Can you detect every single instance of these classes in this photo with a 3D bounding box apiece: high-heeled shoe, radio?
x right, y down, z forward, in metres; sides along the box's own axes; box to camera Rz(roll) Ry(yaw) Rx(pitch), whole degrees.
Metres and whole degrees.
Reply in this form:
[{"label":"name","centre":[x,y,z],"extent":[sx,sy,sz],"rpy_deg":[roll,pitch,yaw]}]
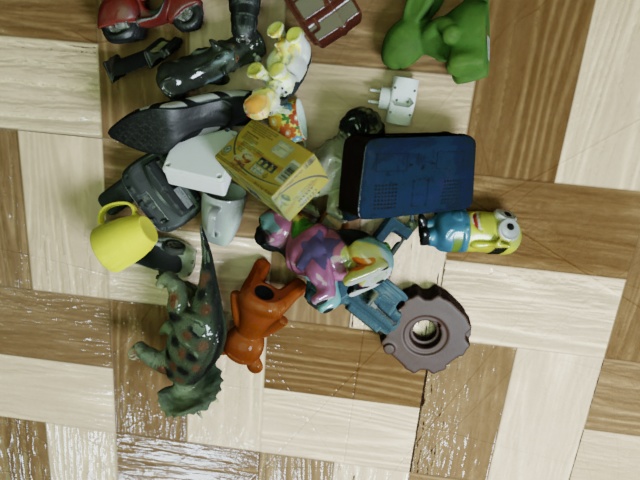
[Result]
[{"label":"high-heeled shoe","centre":[-0.224,-0.216,0.917],"extent":[0.249,0.145,0.086],"rpy_deg":[2,128,9]},{"label":"radio","centre":[0.147,-0.110,0.889],"extent":[0.229,0.073,0.131],"rpy_deg":[-7,109,-26]}]

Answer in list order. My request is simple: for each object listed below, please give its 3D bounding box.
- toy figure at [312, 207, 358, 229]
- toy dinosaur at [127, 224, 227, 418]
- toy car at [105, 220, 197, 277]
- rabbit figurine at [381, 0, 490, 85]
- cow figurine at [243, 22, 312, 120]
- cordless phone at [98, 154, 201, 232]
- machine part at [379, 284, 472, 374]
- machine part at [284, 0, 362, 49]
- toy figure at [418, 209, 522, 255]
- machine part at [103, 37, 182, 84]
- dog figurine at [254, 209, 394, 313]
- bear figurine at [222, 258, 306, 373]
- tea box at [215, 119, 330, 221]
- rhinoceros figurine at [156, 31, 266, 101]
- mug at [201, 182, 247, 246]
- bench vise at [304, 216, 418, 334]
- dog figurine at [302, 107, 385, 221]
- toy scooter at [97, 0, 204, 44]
[{"label":"toy figure","centre":[0.041,-0.052,0.982],"extent":[0.154,0.057,0.064],"rpy_deg":[-43,67,18]},{"label":"toy dinosaur","centre":[-0.235,0.183,1.003],"extent":[0.192,0.131,0.404],"rpy_deg":[37,124,16]},{"label":"toy car","centre":[-0.340,0.018,1.045],"extent":[0.202,0.056,0.073],"rpy_deg":[18,115,1]},{"label":"rabbit figurine","centre":[0.177,-0.325,0.850],"extent":[0.170,0.121,0.159],"rpy_deg":[1,105,21]},{"label":"cow figurine","centre":[-0.068,-0.260,0.881],"extent":[0.068,0.098,0.167],"rpy_deg":[20,81,25]},{"label":"cordless phone","centre":[-0.329,-0.069,1.013],"extent":[0.184,0.089,0.146],"rpy_deg":[-28,105,25]},{"label":"machine part","centre":[0.203,0.174,1.039],"extent":[0.179,0.056,0.179],"rpy_deg":[1,108,4]},{"label":"machine part","centre":[-0.024,-0.392,0.799],"extent":[0.087,0.201,0.201],"rpy_deg":[-31,103,13]},{"label":"toy figure","centre":[0.265,-0.015,0.955],"extent":[0.180,0.089,0.082],"rpy_deg":[-1,78,4]},{"label":"machine part","centre":[-0.306,-0.313,0.927],"extent":[0.139,0.084,0.039],"rpy_deg":[-12,130,18]},{"label":"dog figurine","centre":[-0.002,-0.003,0.891],"extent":[0.191,0.108,0.219],"rpy_deg":[-30,73,4]},{"label":"bear figurine","centre":[-0.121,0.156,1.048],"extent":[0.120,0.132,0.195],"rpy_deg":[27,129,8]},{"label":"tea box","centre":[-0.079,-0.115,0.855],"extent":[0.098,0.170,0.068],"rpy_deg":[-45,139,-8]},{"label":"rhinoceros figurine","centre":[-0.182,-0.296,0.893],"extent":[0.190,0.112,0.073],"rpy_deg":[-25,100,-7]},{"label":"mug","centre":[-0.181,-0.039,0.987],"extent":[0.081,0.110,0.107],"rpy_deg":[10,122,-2]},{"label":"bench vise","centre":[0.084,0.045,0.979],"extent":[0.224,0.129,0.240],"rpy_deg":[37,84,9]},{"label":"dog figurine","centre":[0.012,-0.147,0.949],"extent":[0.173,0.121,0.190],"rpy_deg":[18,73,35]},{"label":"toy scooter","centre":[-0.290,-0.405,0.890],"extent":[0.184,0.075,0.135],"rpy_deg":[-9,106,6]}]
